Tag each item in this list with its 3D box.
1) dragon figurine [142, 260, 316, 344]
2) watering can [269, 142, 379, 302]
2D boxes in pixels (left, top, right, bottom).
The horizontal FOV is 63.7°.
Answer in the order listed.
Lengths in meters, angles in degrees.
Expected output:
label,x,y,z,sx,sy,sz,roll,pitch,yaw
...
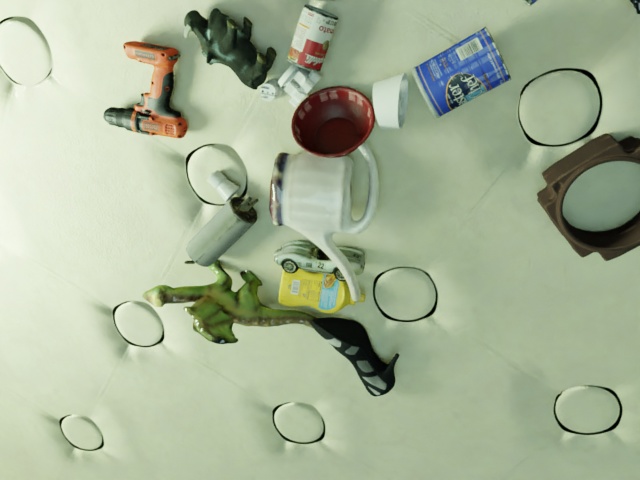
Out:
label,x,y,z,sx,sy,sz,roll,pitch,yaw
dragon figurine,-0.191,0.168,1.137,0.411,0.246,0.120,19,112,6
watering can,0.003,-0.053,1.051,0.224,0.104,0.346,5,95,9
